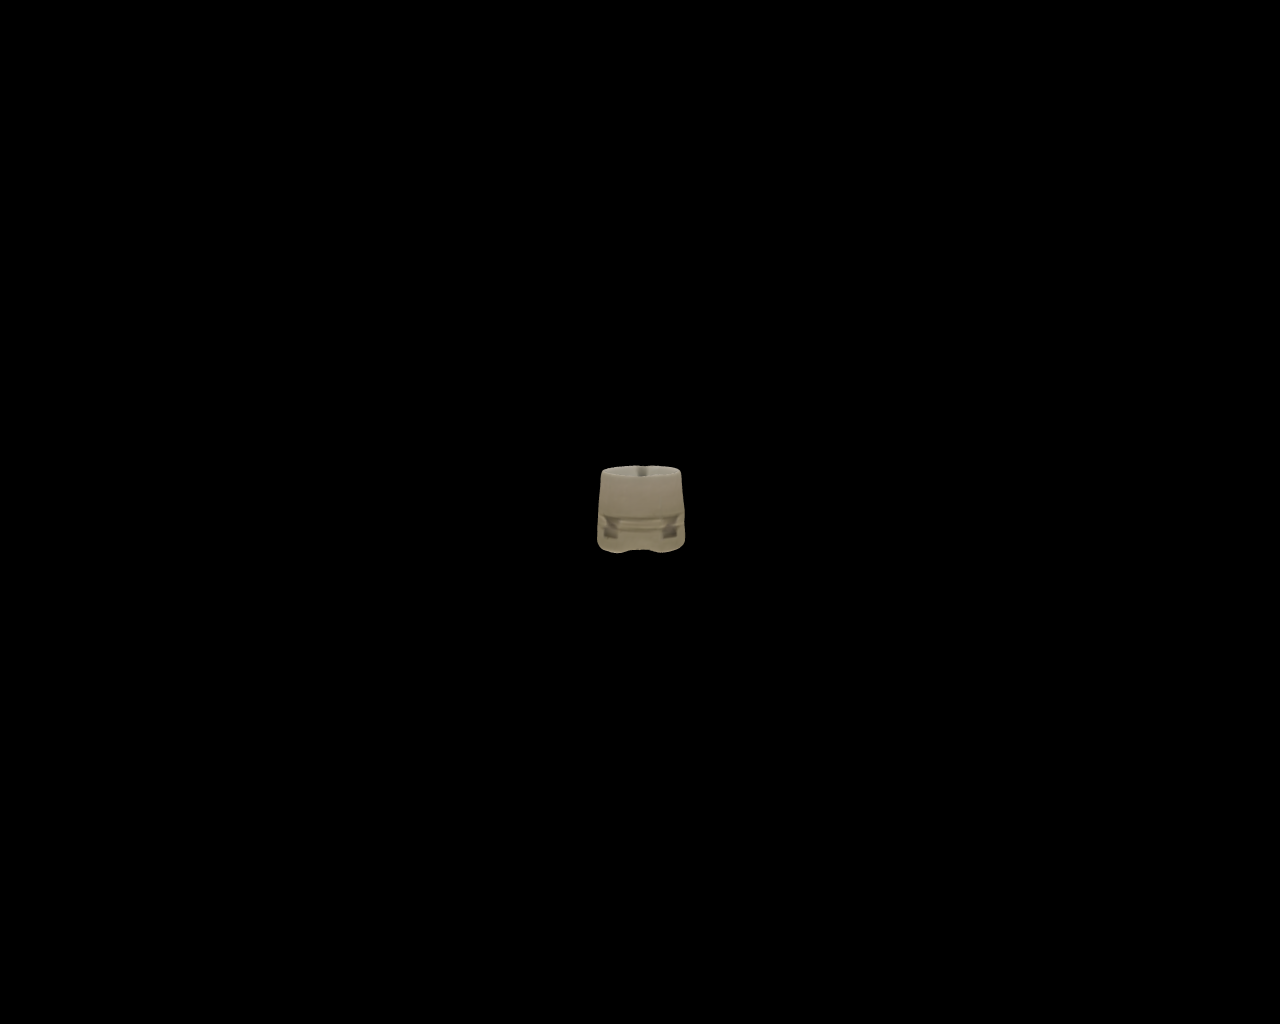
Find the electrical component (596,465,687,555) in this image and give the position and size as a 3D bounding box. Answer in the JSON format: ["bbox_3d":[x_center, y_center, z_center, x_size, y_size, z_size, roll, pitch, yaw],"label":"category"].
[{"bbox_3d":[0.001,-0.003,0.650,0.055,0.047,0.055,0,9,0],"label":"electrical component"}]
